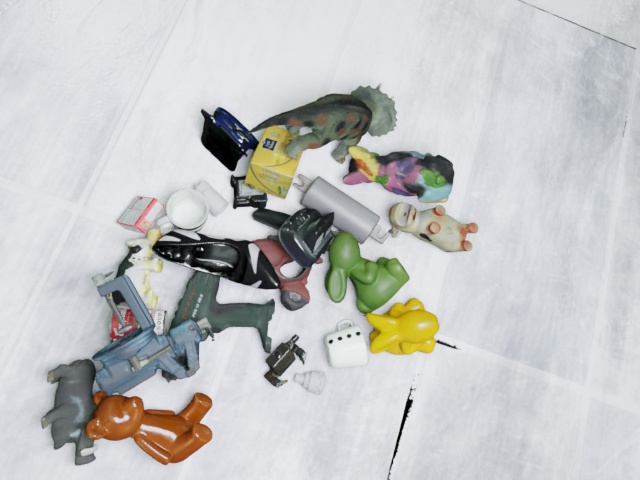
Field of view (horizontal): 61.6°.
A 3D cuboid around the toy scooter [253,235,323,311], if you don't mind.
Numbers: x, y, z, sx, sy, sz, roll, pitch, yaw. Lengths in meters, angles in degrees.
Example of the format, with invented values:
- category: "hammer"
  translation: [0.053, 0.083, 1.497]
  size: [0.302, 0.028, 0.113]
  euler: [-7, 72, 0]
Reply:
- category: "toy scooter"
  translation: [-0.071, 0.052, 1.146]
  size: [0.184, 0.075, 0.135]
  euler: [44, 63, 6]

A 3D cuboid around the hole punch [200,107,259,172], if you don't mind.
- category: "hole punch"
  translation: [-0.192, -0.232, 1.187]
  size: [0.142, 0.115, 0.092]
  euler: [47, 64, 4]

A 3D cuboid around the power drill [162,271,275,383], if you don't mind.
- category: "power drill"
  translation: [-0.197, 0.182, 1.088]
  size: [0.207, 0.086, 0.232]
  euler: [7, 70, -1]

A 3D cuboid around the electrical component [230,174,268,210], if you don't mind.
- category: "electrical component"
  translation: [-0.137, -0.111, 1.193]
  size: [0.119, 0.047, 0.075]
  euler: [-8, 76, -13]

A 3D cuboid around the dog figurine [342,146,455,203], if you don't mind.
- category: "dog figurine"
  translation: [0.165, -0.150, 1.200]
  size: [0.219, 0.192, 0.108]
  euler: [5, 106, -18]

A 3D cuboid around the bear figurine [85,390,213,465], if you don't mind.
- category: "bear figurine"
  translation: [-0.309, 0.323, 0.978]
  size: [0.195, 0.120, 0.132]
  euler: [38, 105, -23]

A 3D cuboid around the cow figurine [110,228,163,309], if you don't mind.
- category: "cow figurine"
  translation: [-0.372, 0.055, 1.094]
  size: [0.098, 0.068, 0.167]
  euler: [4, 73, -4]

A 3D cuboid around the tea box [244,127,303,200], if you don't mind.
- category: "tea box"
  translation: [-0.094, -0.173, 1.170]
  size: [0.098, 0.068, 0.170]
  euler: [19, 41, -6]

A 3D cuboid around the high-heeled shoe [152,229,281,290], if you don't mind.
- category: "high-heeled shoe"
  translation: [-0.204, 0.043, 1.049]
  size: [0.249, 0.145, 0.086]
  euler: [26, 113, 30]

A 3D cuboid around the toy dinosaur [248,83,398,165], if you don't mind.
- category: "toy dinosaur"
  translation: [0.037, -0.259, 1.146]
  size: [0.131, 0.192, 0.405]
  euler: [57, 31, 8]

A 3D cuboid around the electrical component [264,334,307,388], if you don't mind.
- category: "electrical component"
  translation: [-0.070, 0.249, 1.096]
  size: [0.045, 0.078, 0.102]
  euler: [35, 64, 25]

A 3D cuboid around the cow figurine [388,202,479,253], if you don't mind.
- category: "cow figurine"
  translation: [0.242, -0.032, 1.216]
  size: [0.195, 0.127, 0.085]
  euler: [23, 71, -18]

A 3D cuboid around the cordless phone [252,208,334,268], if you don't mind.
- category: "cordless phone"
  translation: [-0.072, -0.024, 1.128]
  size: [0.184, 0.088, 0.146]
  euler: [17, 31, 15]

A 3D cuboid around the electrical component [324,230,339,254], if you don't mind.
- category: "electrical component"
  translation: [-0.002, -0.004, 1.201]
  size: [0.094, 0.021, 0.063]
  euler: [12, 72, -6]

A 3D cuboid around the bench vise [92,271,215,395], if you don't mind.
- category: "bench vise"
  translation: [-0.322, 0.157, 0.971]
  size: [0.224, 0.129, 0.240]
  euler: [-28, 97, -7]

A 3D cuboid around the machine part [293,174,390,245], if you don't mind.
- category: "machine part"
  translation: [0.045, -0.066, 1.200]
  size: [0.243, 0.079, 0.079]
  euler: [34, 71, -1]

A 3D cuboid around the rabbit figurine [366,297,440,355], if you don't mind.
- category: "rabbit figurine"
  translation: [0.174, 0.176, 1.106]
  size: [0.162, 0.173, 0.122]
  euler: [-1, 78, -16]

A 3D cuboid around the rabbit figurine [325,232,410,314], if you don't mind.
- category: "rabbit figurine"
  translation: [0.077, 0.065, 1.151]
  size: [0.159, 0.121, 0.170]
  euler: [-45, 99, 2]

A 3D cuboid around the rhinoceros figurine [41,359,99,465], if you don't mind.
- category: "rhinoceros figurine"
  translation: [-0.455, 0.320, 1.002]
  size: [0.112, 0.073, 0.190]
  euler: [-2, 73, -23]
